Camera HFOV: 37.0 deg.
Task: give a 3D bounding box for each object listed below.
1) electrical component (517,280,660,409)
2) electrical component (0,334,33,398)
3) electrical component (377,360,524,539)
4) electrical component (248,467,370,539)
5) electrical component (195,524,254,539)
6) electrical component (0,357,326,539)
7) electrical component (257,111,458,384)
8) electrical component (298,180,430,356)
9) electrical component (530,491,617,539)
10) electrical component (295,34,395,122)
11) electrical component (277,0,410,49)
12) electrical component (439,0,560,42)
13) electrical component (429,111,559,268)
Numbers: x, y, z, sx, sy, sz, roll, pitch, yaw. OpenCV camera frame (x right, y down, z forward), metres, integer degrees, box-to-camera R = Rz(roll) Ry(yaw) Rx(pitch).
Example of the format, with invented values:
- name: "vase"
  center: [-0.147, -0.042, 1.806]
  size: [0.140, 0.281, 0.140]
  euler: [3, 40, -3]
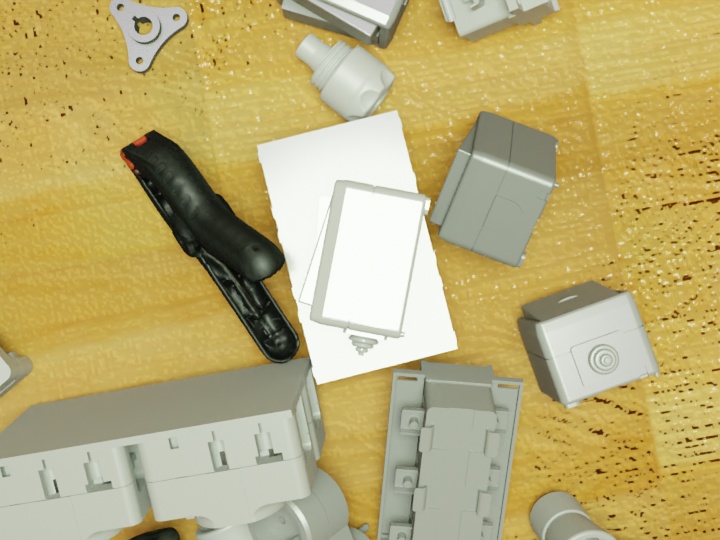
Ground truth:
- name: "electrical component"
  center: [0.138, 0.043, 0.662]
  size: [0.062, 0.096, 0.061]
  euler: [-20, 90, 0]
- name: "electrical component"
  center: [-0.262, 0.074, 0.678]
  size: [0.089, 0.055, 0.050]
  euler: [-40, 90, -1]
- name: "electrical component"
  center: [0.054, 0.125, 0.657]
  size: [0.079, 0.063, 0.121]
  euler: [4, 111, 0]
- name: "electrical component"
  center: [-0.013, 0.187, 0.678]
  size: [0.052, 0.074, 0.138]
  euler: [-17, 95, 40]
- name: "electrical component"
  center: [-0.071, 0.186, 0.687]
  size: [0.044, 0.044, 0.065]
  euler: [-26, 94, -1]
- name: "electrical component"
  center: [-0.120, 0.110, 0.643]
  size: [0.186, 0.105, 0.060]
  euler: [-10, 100, 5]
- name: "electrical component"
  center: [-0.002, -0.013, 0.679]
  size: [0.089, 0.061, 0.150]
  euler: [-14, 89, -1]
- name: "electrical component"
  center: [0.000, 0.000, 0.615]
  size: [0.061, 0.062, 0.096]
  euler: [11, 89, 0]
- name: "electrical component"
  center: [0.132, 0.168, 0.676]
  size: [0.044, 0.065, 0.044]
  euler: [-3, 106, -9]
- name: "electrical component"
  center: [-0.012, -0.126, 0.690]
  size: [0.062, 0.043, 0.043]
  euler: [38, 89, 1]
- name: "electrical component"
  center: [-0.016, -0.184, 0.681]
  size: [0.096, 0.061, 0.061]
  euler: [23, 89, 0]
- name: "electrical component"
  center: [0.074, -0.212, 0.680]
  size: [0.063, 0.079, 0.121]
  euler: [-19, 89, 21]
- name: "electrical component"
  center: [0.083, -0.056, 0.668]
  size: [0.061, 0.096, 0.061]
  euler: [21, 118, -1]
